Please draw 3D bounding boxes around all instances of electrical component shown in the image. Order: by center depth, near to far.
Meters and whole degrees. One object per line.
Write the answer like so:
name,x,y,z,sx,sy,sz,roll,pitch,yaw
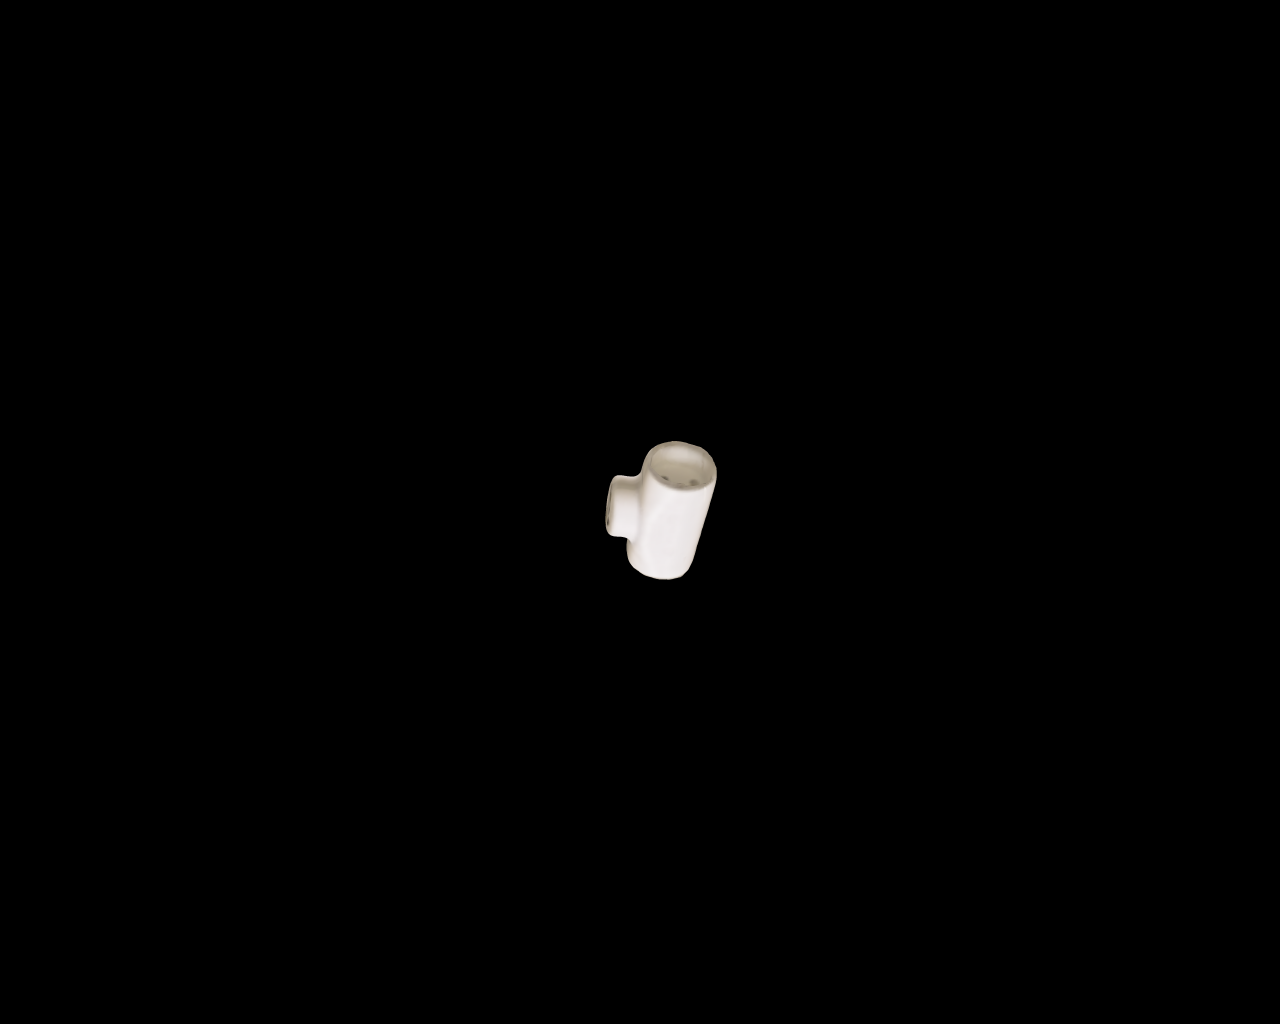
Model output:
electrical component,0.001,-0.003,0.650,0.079,0.077,0.044,7,43,-7
